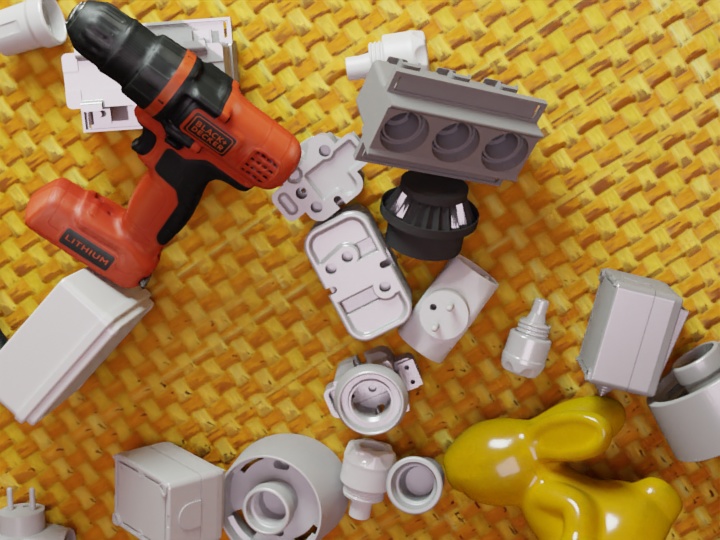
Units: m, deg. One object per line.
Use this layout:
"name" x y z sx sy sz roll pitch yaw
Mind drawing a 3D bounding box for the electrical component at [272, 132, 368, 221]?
"electrical component" -0.028 -0.073 0.820 0.078 0.057 0.058 -38 97 9

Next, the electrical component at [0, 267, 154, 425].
"electrical component" -0.224 0.052 0.827 0.056 0.108 0.108 43 100 -3

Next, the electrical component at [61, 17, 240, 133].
"electrical component" -0.156 -0.146 0.808 0.121 0.063 0.078 -3 101 3

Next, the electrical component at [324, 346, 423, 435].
"electrical component" 0.010 0.097 0.851 0.078 0.057 0.058 -22 99 7

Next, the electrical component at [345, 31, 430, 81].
"electrical component" 0.021 -0.155 0.809 0.062 0.043 0.043 -7 101 6

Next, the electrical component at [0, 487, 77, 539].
"electrical component" -0.281 0.219 0.895 0.077 0.044 0.079 -1 97 2

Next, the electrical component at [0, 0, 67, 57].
"electrical component" -0.253 -0.185 0.818 0.046 0.040 0.040 -14 100 12

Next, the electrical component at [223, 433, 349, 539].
"electrical component" -0.065 0.187 0.881 0.099 0.064 0.099 3 100 16

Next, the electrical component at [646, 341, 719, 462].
"electrical component" 0.269 0.089 0.815 0.108 0.108 0.060 -34 91 8

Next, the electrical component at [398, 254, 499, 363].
"electrical component" 0.066 0.032 0.825 0.043 0.079 0.077 36 101 4

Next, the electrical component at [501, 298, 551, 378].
"electrical component" 0.135 0.052 0.848 0.035 0.035 0.061 16 99 -1

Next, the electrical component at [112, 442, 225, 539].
"electrical component" -0.156 0.179 0.865 0.096 0.061 0.061 15 106 46

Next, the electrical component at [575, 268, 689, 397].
"electrical component" 0.209 0.054 0.831 0.061 0.061 0.096 14 101 0

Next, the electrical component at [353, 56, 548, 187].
"electrical component" 0.062 -0.110 0.782 0.121 0.063 0.078 8 132 -23

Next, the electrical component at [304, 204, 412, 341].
"electrical component" 0.000 0.000 0.831 0.054 0.059 0.095 -27 99 7

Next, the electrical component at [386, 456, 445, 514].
"electrical component" 0.048 0.169 0.859 0.044 0.065 0.044 -1 85 11

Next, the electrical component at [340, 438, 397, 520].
"electrical component" 0.005 0.171 0.873 0.043 0.043 0.062 11 103 1
